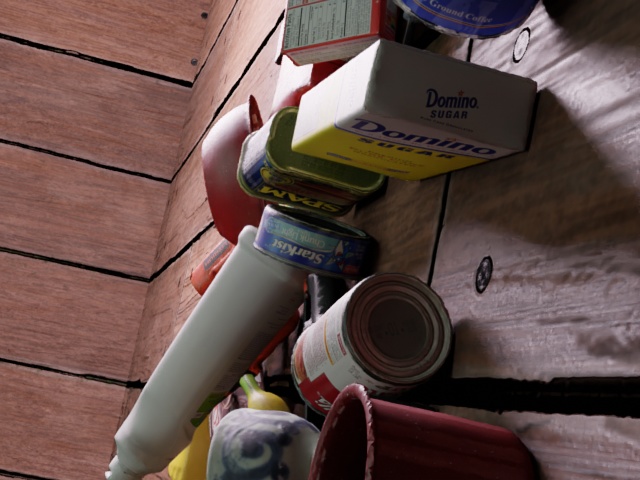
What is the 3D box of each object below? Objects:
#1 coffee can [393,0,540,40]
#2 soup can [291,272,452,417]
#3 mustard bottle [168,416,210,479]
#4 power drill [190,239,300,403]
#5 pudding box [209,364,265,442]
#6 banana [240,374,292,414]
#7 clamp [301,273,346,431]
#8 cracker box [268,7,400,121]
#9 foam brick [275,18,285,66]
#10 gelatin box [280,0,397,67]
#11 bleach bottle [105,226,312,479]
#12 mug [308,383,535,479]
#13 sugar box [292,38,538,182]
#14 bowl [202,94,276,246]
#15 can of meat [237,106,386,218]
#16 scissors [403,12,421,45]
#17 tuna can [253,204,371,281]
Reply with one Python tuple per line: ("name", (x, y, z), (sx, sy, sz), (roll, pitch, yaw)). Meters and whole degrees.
("coffee can", (0.094, -0.182, 0.527), (0.140, 0.102, 0.103), (124, 156, -57))
("soup can", (0.029, 0.065, 0.636), (0.102, 0.068, 0.068), (132, 149, -63))
("mustard bottle", (-0.117, 0.171, 1.170), (0.096, 0.058, 0.192), (-127, 51, -81))
("power drill", (-0.094, 0.081, 1.060), (0.185, 0.057, 0.187), (-43, 27, 21))
("pudding box", (-0.082, 0.179, 1.056), (0.113, 0.039, 0.090), (-101, 27, -61))
("banana", (-0.033, 0.199, 0.784), (0.070, 0.037, 0.198), (166, 102, -75))
("clamp", (0.006, 0.070, 0.786), (0.171, 0.039, 0.120), (-96, 19, -50))
("cracker box", (0.016, -0.195, 0.941), (0.164, 0.072, 0.213), (144, 138, -70))
("foam brick", (-0.011, -0.214, 1.116), (0.078, 0.053, 0.051), (137, 143, -69))
("gelatin box", (0.016, -0.177, 0.822), (0.089, 0.030, 0.073), (-6, 69, 31))
("bleach bottle", (-0.101, 0.109, 0.908), (0.251, 0.068, 0.102), (-53, -16, 2))
("mug", (0.046, 0.123, 0.472), (0.117, 0.081, 0.093), (-112, 37, -69))
("sugar box", (0.048, -0.071, 0.633), (0.176, 0.093, 0.048), (180, 102, -77))
("bowl", (-0.074, -0.053, 1.004), (0.162, 0.055, 0.162), (-10, -90, -87))
("can of meat", (-0.005, -0.060, 0.832), (0.084, 0.102, 0.057), (150, 133, -70))
("scissors", (0.068, -0.176, 0.767), (0.096, 0.016, 0.202), (-19, -54, -76))
("tuna can", (-0.005, 0.001, 0.805), (0.086, 0.086, 0.034), (-134, 61, -75))
